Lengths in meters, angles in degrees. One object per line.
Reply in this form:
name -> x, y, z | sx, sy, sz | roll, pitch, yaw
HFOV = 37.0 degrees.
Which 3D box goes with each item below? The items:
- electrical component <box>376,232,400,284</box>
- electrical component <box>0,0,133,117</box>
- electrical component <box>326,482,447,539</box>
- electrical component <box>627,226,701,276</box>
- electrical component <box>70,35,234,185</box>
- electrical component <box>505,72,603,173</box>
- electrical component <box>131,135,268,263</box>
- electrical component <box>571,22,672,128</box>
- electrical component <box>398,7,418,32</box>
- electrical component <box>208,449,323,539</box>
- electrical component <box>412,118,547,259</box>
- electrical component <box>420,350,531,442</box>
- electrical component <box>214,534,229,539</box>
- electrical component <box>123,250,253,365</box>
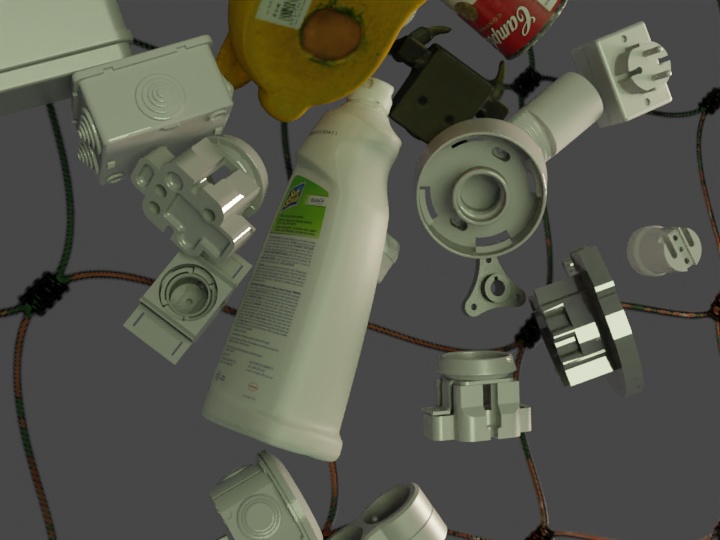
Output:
electrical component -> 0.000, 0.000, 0.757 | 0.035, 0.035, 0.061 | 37, 80, -15
electrical component -> -0.203, -0.136, 0.664 | 0.113, 0.078, 0.057 | -19, 92, -19
electrical component -> 0.006, 0.219, 0.745 | 0.138, 0.052, 0.073 | -37, 101, -17
electrical component -> 0.237, -0.015, 0.836 | 0.040, 0.046, 0.040 | 0, 89, -20
electrical component -> -0.132, -0.098, 0.678 | 0.100, 0.100, 0.048 | -21, 83, -19
electrical component -> 0.138, -0.107, 0.804 | 0.081, 0.043, 0.043 | -39, 102, -16
electrical component -> -0.094, -0.049, 0.670 | 0.078, 0.058, 0.057 | 43, 43, 1
electrical component -> 0.208, -0.150, 0.812 | 0.047, 0.077, 0.065 | -25, 97, -19
electrical component -> 0.010, -0.188, 0.757 | 0.055, 0.047, 0.055 | 0, 89, -20
electrical component -> -0.062, 0.163, 0.709 | 0.051, 0.080, 0.080 | -29, 99, -13
electrical component -> 0.086, -0.057, 0.766 | 0.099, 0.064, 0.099 | 1, 106, 4
electrical component -> 0.084, 0.089, 0.774 | 0.078, 0.058, 0.057 | -3, 93, -20
electrical component -> -0.093, 0.216, 0.704 | 0.042, 0.064, 0.081 | -24, 97, -18
electrical component -> -0.112, 0.019, 0.700 | 0.042, 0.064, 0.081 | 38, 77, -1
